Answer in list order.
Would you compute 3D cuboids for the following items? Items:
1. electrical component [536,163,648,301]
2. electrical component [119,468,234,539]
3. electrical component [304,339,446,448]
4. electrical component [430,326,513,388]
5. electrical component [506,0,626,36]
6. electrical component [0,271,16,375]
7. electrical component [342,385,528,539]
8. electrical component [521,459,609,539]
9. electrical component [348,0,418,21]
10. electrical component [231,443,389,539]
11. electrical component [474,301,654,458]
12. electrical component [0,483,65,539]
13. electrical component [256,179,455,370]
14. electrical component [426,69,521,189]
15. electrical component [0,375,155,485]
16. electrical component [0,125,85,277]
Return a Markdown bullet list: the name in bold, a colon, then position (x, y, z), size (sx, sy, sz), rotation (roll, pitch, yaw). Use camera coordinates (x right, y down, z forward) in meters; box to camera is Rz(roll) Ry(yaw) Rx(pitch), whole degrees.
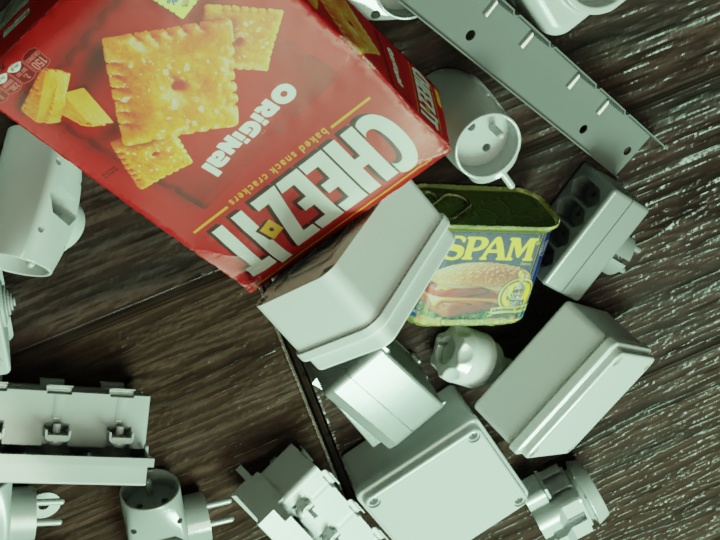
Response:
- **electrical component**: position (0.173, -0.020, 0.779), size (0.076, 0.047, 0.083), rotation (25, 109, -31)
- **electrical component**: position (-0.133, 0.186, 0.796), size (0.079, 0.043, 0.077), rotation (-11, 123, -14)
- **electrical component**: position (0.011, 0.081, 0.773), size (0.061, 0.061, 0.096), rotation (-41, 125, 7)
- **electrical component**: position (0.088, 0.067, 0.804), size (0.062, 0.043, 0.043), rotation (19, 112, -31)
- **electrical component**: position (0.134, -0.191, 0.651), size (0.095, 0.059, 0.053), rotation (-38, 125, 5)
- **electrical component**: position (-0.259, 0.023, 0.645), size (0.100, 0.048, 0.099), rotation (-8, 123, -15)
- **electrical component**: position (0.060, 0.164, 0.845), size (0.109, 0.056, 0.108), rotation (-34, 126, 2)
- **electrical component**: position (0.172, 0.196, 0.907), size (0.057, 0.058, 0.078), rotation (-29, 126, 2)
- **electrical component**: position (0.021, -0.189, 0.620), size (0.077, 0.044, 0.079), rotation (-12, 123, -13)
- **electrical component**: position (-0.034, 0.192, 0.819), size (0.063, 0.079, 0.121), rotation (-44, 127, -12)
- **electrical component**: position (0.155, 0.083, 0.805), size (0.108, 0.056, 0.109), rotation (-51, 154, 14)
- **electrical component**: position (-0.246, 0.168, 0.742), size (0.079, 0.044, 0.077), rotation (2, 119, -21)
- **electrical component**: position (0.000, 0.000, 0.662), size (0.078, 0.113, 0.057), rotation (-24, 113, 45)
- **electrical component**: position (0.076, -0.082, 0.686), size (0.044, 0.077, 0.079), rotation (-39, 126, 5)
- **electrical component**: position (-0.202, 0.104, 0.703), size (0.121, 0.079, 0.063), rotation (6, 88, -24)
- **electrical component**: position (-0.186, -0.034, 0.629), size (0.043, 0.077, 0.079), rotation (7, 164, 10)
